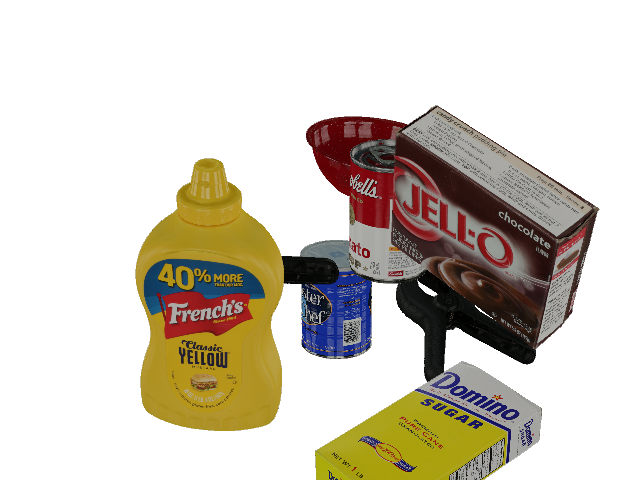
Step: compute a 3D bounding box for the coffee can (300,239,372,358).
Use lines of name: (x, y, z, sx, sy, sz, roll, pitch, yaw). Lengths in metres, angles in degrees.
coffee can: (0.023, 0.082, 1.512, 0.103, 0.140, 0.103, 0, 22, 0)

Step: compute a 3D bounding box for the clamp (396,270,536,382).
clamp: (0.137, 0.075, 1.073, 0.120, 0.039, 0.171, 0, 44, -21)

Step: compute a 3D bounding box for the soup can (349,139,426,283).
soup can: (0.057, -0.024, 0.876, 0.068, 0.102, 0.068, 0, 26, 0)

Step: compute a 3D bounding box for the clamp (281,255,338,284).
clamp: (-0.110, 0.031, 1.024, 0.210, 0.036, 0.164, 13, 22, 42)

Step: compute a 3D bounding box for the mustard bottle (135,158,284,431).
mustard bottle: (-0.072, 0.035, 0.704, 0.096, 0.192, 0.058, 6, 30, 6)

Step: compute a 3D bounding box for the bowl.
bowl: (0.060, -0.087, 1.203, 0.162, 0.055, 0.162, 6, 27, -3)

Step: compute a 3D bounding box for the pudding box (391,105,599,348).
pudding box: (0.089, -0.008, 0.579, 0.114, 0.090, 0.039, 36, 59, 28)

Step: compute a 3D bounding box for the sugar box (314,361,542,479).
sugar box: (0.091, 0.170, 0.884, 0.175, 0.048, 0.093, -28, 41, -31)
